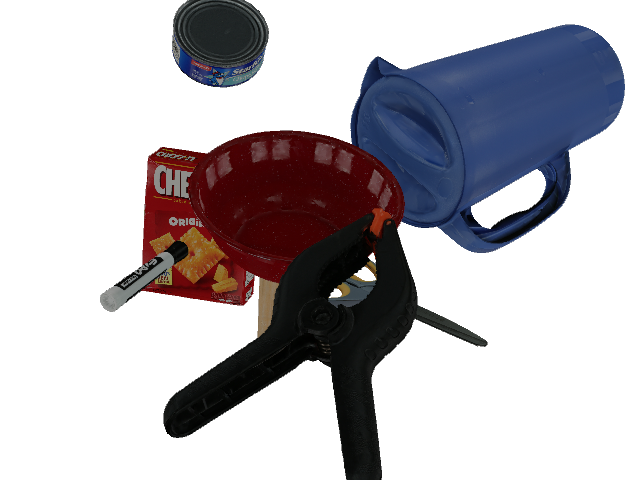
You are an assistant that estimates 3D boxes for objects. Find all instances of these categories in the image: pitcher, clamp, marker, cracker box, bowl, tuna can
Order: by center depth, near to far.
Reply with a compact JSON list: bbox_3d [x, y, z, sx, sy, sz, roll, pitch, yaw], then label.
[{"bbox_3d":[0.010,0.058,0.568,0.120,0.171,0.039,27,-26,21],"label":"clamp"},{"bbox_3d":[-0.019,-0.016,0.807,0.162,0.055,0.162,4,39,-3],"label":"bowl"},{"bbox_3d":[0.160,-0.102,0.937,0.242,0.149,0.145,-24,36,-34],"label":"pitcher"},{"bbox_3d":[-0.091,-0.180,0.963,0.086,0.086,0.034,0,-31,-12],"label":"tuna can"},{"bbox_3d":[-0.159,0.030,0.984,0.020,0.020,0.120,0,24,30],"label":"marker"},{"bbox_3d":[-0.178,-0.019,1.593,0.164,0.214,0.072,9,20,9],"label":"cracker box"}]

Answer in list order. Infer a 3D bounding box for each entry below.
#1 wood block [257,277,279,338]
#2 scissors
[{"bbox_3d":[-0.035,0.042,1.395,0.090,0.206,0.091,3,23,-2],"label":"wood block"},{"bbox_3d":[0.058,0.066,1.030,0.096,0.016,0.202,-24,41,-28],"label":"scissors"}]
